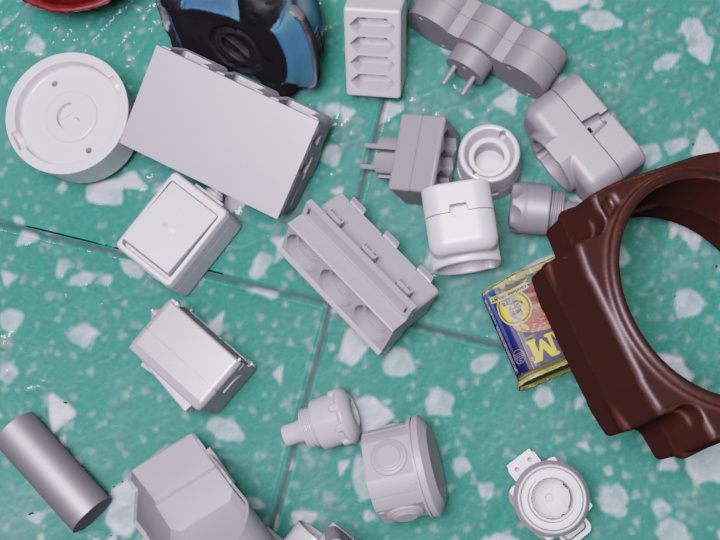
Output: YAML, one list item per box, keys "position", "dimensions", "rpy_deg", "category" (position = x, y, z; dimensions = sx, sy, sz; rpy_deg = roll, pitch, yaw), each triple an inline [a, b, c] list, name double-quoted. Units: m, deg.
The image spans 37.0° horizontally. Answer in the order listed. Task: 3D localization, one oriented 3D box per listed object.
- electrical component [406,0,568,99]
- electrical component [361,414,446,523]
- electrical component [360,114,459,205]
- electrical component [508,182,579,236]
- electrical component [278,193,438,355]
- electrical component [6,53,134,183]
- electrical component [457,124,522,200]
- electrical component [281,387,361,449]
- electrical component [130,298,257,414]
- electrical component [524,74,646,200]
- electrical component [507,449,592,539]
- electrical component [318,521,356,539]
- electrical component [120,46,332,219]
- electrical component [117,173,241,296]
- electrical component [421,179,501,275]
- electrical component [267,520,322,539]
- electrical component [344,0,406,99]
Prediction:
- position: [0.098, -0.182, 0.911]
  dimensions: [0.138, 0.052, 0.073]
  rpy_deg: [32, 85, 12]
  category: "electrical component"
- position: [0.035, 0.157, 0.842]
  dimensions: [0.051, 0.080, 0.080]
  rpy_deg: [-15, 78, 9]
  category: "electrical component"
- position: [0.037, -0.093, 0.906]
  dimensions: [0.077, 0.047, 0.065]
  rpy_deg: [7, 80, 22]
  category: "electrical component"
- position: [0.154, -0.049, 0.884]
  dimensions: [0.062, 0.043, 0.043]
  rpy_deg: [6, 80, 7]
  category: "electrical component"
- position: [0.000, 0.000, 0.880]
  dimensions: [0.063, 0.078, 0.121]
  rpy_deg: [-37, 75, -31]
  category: "electrical component"
- position: [-0.245, -0.128, 0.939]
  dimensions: [0.108, 0.060, 0.108]
  rpy_deg: [-1, 79, 7]
  category: "electrical component"
- position: [0.108, -0.091, 0.895]
  dimensions: [0.055, 0.047, 0.055]
  rpy_deg: [-1, 79, 7]
  category: "electrical component"
- position: [-0.033, 0.125, 0.874]
  dimensions: [0.062, 0.048, 0.048]
  rpy_deg: [-20, 78, 10]
  category: "electrical component"
- position: [-0.144, 0.071, 0.888]
  dimensions: [0.096, 0.061, 0.061]
  rpy_deg: [40, 87, 12]
  category: "electrical component"
- position: [0.180, -0.104, 0.886]
  dimensions: [0.059, 0.053, 0.095]
  rpy_deg: [-37, 77, -1]
  category: "electrical component"
- position: [0.147, 0.177, 0.835]
  dimensions: [0.058, 0.057, 0.078]
  rpy_deg: [-38, 77, -1]
  category: "electrical component"
- position: [0.020, 0.293, 0.804]
  dimensions: [0.186, 0.060, 0.105]
  rpy_deg: [39, 86, -2]
  category: "electrical component"
- position: [-0.111, -0.117, 0.908]
  dimensions: [0.150, 0.062, 0.089]
  rpy_deg: [26, 104, 6]
  category: "electrical component"
- position: [-0.149, -0.035, 0.909]
  dimensions: [0.062, 0.061, 0.096]
  rpy_deg: [37, 86, 12]
  category: "electrical component"
- position: [0.082, -0.031, 0.863]
  dimensions: [0.054, 0.095, 0.059]
  rpy_deg: [-9, 79, 5]
  category: "electrical component"
- position: [-0.069, 0.232, 0.858]
  dimensions: [0.079, 0.043, 0.077]
  rpy_deg: [36, 86, 12]
  category: "electrical component"
- position: [0.017, -0.203, 0.919]
  dimensions: [0.047, 0.083, 0.075]
  rpy_deg: [5, 42, 8]
  category: "electrical component"
